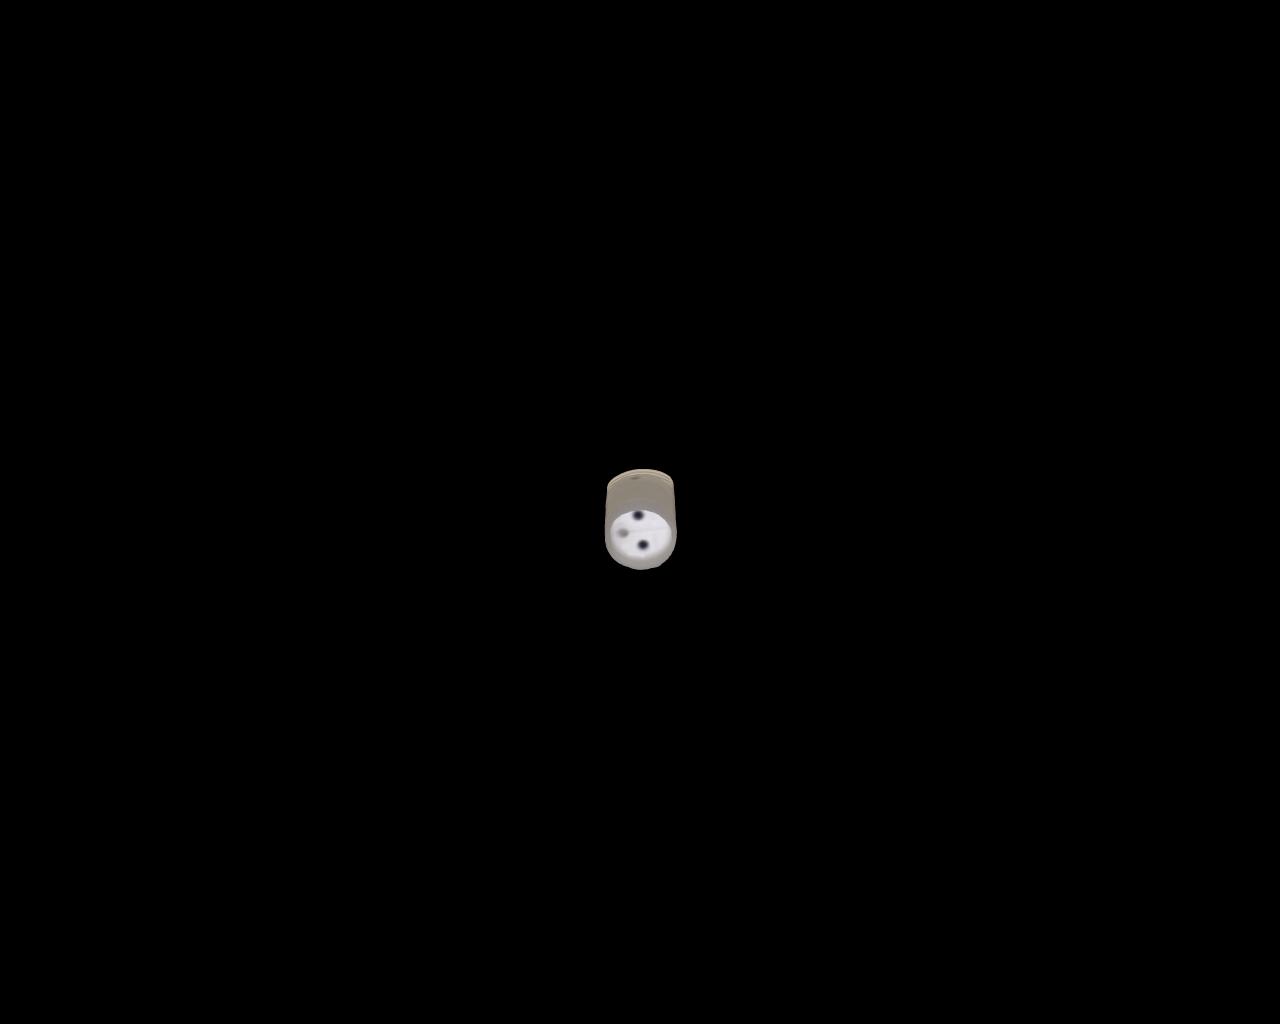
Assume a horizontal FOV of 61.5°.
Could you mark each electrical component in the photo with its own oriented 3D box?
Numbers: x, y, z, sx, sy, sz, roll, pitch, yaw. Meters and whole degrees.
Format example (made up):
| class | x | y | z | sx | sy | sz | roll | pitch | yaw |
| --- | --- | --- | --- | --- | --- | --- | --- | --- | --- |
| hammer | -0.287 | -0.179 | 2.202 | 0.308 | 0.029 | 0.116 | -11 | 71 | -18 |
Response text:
| class | x | y | z | sx | sy | sz | roll | pitch | yaw |
| --- | --- | --- | --- | --- | --- | --- | --- | --- | --- |
| electrical component | 0.001 | -0.003 | 0.650 | 0.043 | 0.043 | 0.081 | 0 | 28 | 0 |
